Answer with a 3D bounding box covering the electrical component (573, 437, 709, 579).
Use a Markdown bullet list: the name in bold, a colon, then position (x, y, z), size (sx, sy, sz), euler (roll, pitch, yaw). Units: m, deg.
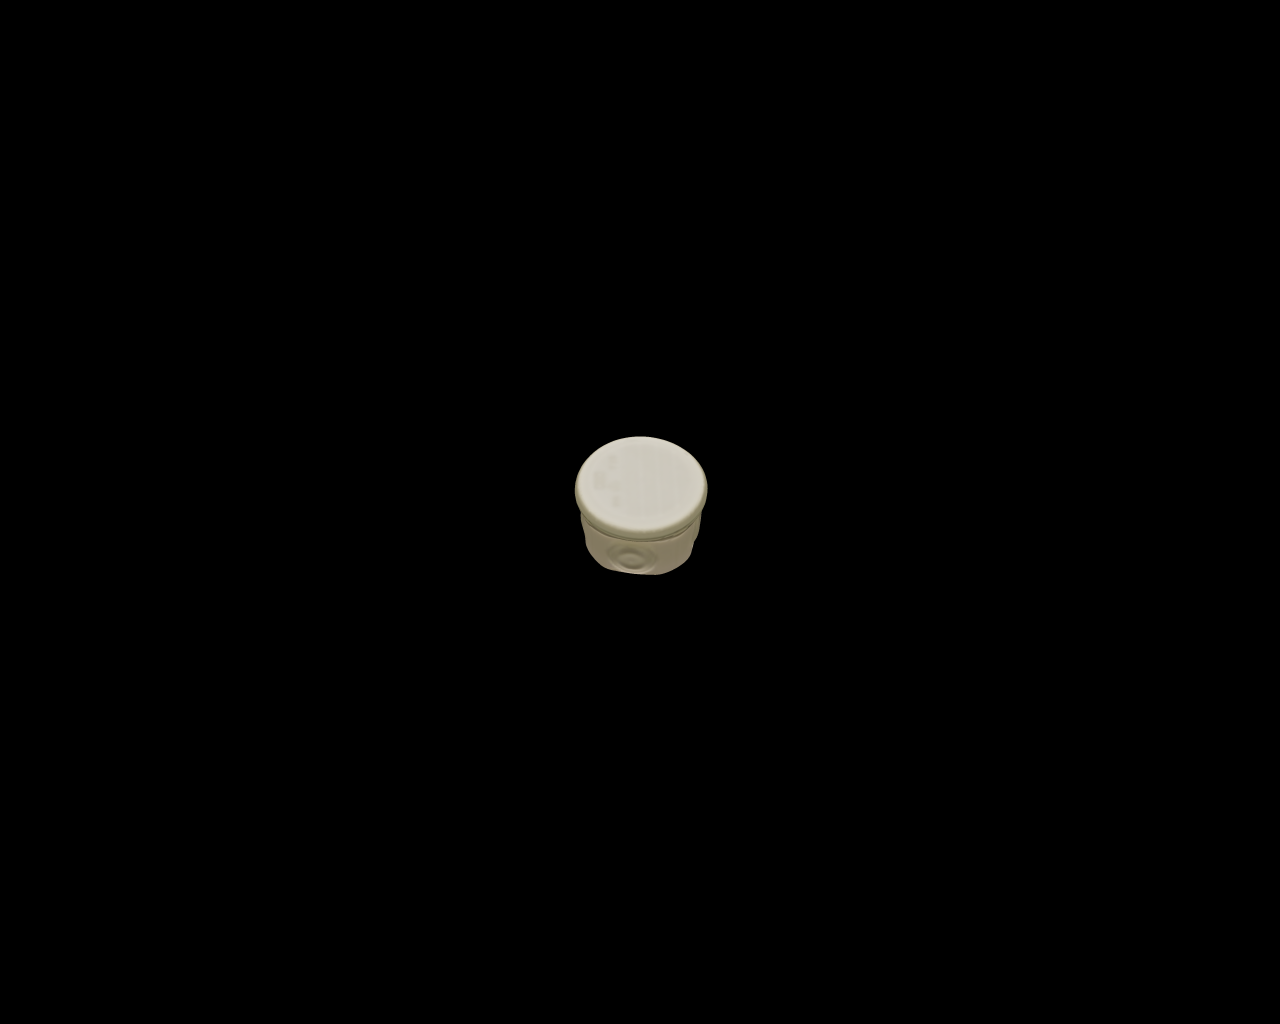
- **electrical component**: position (0.001, -0.003, 0.650), size (0.080, 0.080, 0.050), euler (0, -41, 0)
